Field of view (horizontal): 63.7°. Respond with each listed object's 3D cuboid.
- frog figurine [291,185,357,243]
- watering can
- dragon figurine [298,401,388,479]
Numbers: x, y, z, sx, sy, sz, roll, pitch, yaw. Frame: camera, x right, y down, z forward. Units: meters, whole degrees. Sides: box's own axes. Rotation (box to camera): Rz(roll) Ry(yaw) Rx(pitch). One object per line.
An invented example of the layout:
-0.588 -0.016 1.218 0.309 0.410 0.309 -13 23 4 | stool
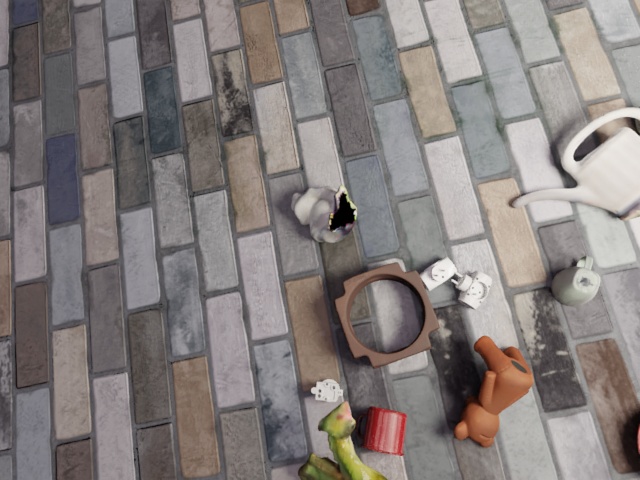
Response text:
0.004 -0.062 1.231 0.159 0.122 0.138 -1 82 45 | frog figurine
0.626 -0.132 1.149 0.345 0.104 0.226 -44 76 11 | watering can
0.059 0.526 1.035 0.243 0.123 0.406 11 105 40 | dragon figurine
